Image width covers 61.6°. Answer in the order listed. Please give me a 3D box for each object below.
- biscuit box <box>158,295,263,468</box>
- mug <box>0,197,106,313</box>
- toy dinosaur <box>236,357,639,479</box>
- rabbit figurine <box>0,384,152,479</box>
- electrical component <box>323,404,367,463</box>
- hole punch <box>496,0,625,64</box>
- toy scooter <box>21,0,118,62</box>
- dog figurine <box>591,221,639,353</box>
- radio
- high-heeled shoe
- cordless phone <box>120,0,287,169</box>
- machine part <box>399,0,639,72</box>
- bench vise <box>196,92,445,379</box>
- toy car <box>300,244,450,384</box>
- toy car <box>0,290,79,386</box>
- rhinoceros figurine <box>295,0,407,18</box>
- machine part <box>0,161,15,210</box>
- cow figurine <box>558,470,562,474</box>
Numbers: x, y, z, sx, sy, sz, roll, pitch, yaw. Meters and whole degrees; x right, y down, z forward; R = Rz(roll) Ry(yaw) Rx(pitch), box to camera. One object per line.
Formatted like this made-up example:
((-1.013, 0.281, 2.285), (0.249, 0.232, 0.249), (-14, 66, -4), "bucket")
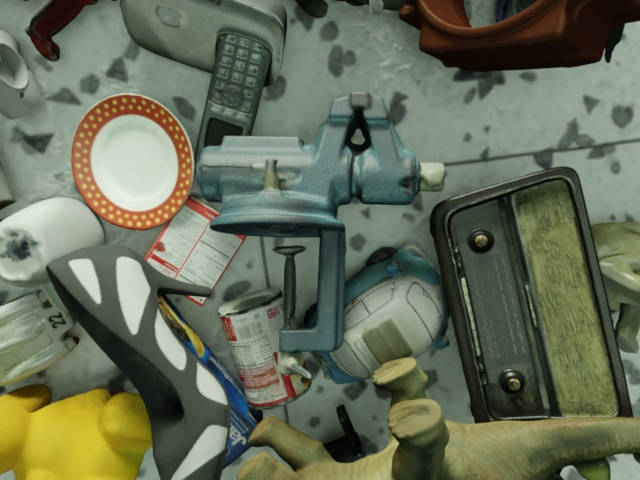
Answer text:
((-0.140, 0.132, 0.540), (0.063, 0.059, 0.202), (-39, 99, 1), "biscuit box")
((-0.252, 0.017, 0.493), (0.081, 0.107, 0.109), (-14, 96, -1), "mug")
((0.096, 0.204, 0.454), (0.472, 0.105, 0.198), (-24, 106, 21), "toy dinosaur")
((-0.255, 0.179, 0.491), (0.173, 0.162, 0.122), (24, 78, -37), "rabbit figurine")
((0.028, 0.237, 0.559), (0.048, 0.075, 0.119), (-24, 103, -1), "electrical component")
((0.237, -0.246, 0.513), (0.116, 0.092, 0.142), (4, 94, -39), "hole punch")
((-0.257, -0.242, 0.477), (0.184, 0.075, 0.135), (25, 96, -12), "toy scooter")
((0.350, 0.002, 0.551), (0.172, 0.121, 0.190), (46, 78, -12), "dog figurine")
((0.187, 0.058, 0.493), (0.131, 0.073, 0.229), (-13, 87, 19), "radio")
((-0.157, 0.126, 0.446), (0.145, 0.086, 0.248), (9, 69, -33), "high-heeled shoe")
((-0.116, -0.149, 0.503), (0.147, 0.089, 0.184), (16, 115, -6), "cordless phone")
((0.167, -0.248, 0.438), (0.087, 0.201, 0.201), (0, 101, -41), "machine part")
((-0.001, -0.002, 0.479), (0.224, 0.129, 0.240), (2, 85, -7), "bench vise")
((0.060, 0.081, 0.528), (0.162, 0.103, 0.109), (-32, 98, -2), "toy car")
((-0.336, 0.116, 0.525), (0.202, 0.056, 0.073), (-25, 99, 0), "toy car")
((-0.009, -0.253, 0.473), (0.190, 0.112, 0.073), (20, 94, 3), "rhinoceros figurine")
((-0.346, -0.103, 0.485), (0.079, 0.079, 0.243), (-17, 98, -2), "machine part")
((0.241, 0.181, 0.570), (0.098, 0.068, 0.167), (18, 99, -12), "cow figurine")
